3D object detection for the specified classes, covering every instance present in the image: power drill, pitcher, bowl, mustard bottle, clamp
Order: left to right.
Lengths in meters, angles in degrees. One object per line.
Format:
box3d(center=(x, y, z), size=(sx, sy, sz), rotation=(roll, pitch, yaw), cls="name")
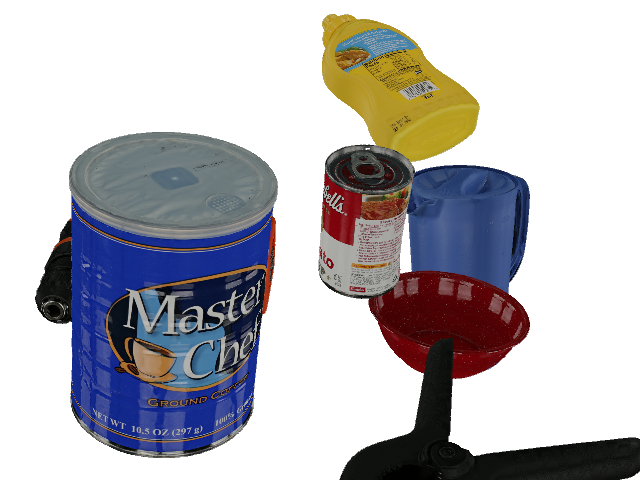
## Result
box3d(center=(-0.135, 0.019, 0.910), size=(0.187, 0.057, 0.184), rotation=(5, 28, 1), cls="power drill")
box3d(center=(0.056, -0.154, 0.993), size=(0.096, 0.058, 0.192), rotation=(-23, 52, -20), cls="mustard bottle")
box3d(center=(0.073, 0.136, 0.661), size=(0.209, 0.036, 0.165), rotation=(-24, 38, -31), cls="clamp")
box3d(center=(0.126, 0.091, 1.075), size=(0.162, 0.055, 0.162), rotation=(5, 27, -3), cls="bowl")
box3d(center=(0.181, 0.033, 1.312), size=(0.149, 0.243, 0.145), rotation=(1, 22, 9), cls="pitcher")

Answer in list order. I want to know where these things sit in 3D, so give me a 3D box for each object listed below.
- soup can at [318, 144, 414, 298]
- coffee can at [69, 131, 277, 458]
box3d(center=(0.034, -0.014, 0.832), size=(0.068, 0.102, 0.068), rotation=(3, 35, -2), cls="soup can")
box3d(center=(-0.080, 0.027, 0.562), size=(0.102, 0.140, 0.103), rotation=(6, 30, -3), cls="coffee can")
